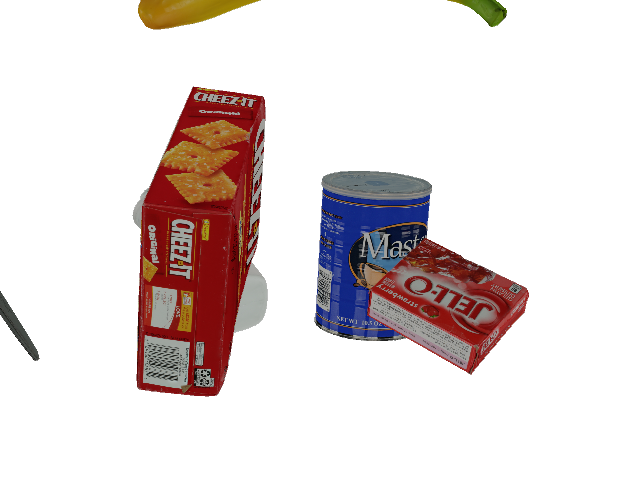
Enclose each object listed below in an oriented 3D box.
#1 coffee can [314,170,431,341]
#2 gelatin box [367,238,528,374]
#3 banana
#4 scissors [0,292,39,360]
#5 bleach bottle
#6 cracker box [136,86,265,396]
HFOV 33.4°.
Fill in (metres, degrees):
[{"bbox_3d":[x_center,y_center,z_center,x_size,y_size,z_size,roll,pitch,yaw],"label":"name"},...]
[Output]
[{"bbox_3d":[0.049,0.012,1.008,0.103,0.140,0.103,3,14,-1],"label":"coffee can"},{"bbox_3d":[0.089,0.043,0.748,0.089,0.030,0.073,28,46,25],"label":"gelatin box"},{"bbox_3d":[0.000,-0.146,0.576,0.197,0.069,0.037,-4,-41,-8],"label":"banana"},{"bbox_3d":[-0.335,0.022,1.072,0.016,0.201,0.096,-26,27,23],"label":"scissors"},{"bbox_3d":[-0.146,0.009,1.118,0.102,0.068,0.251,-9,31,-24],"label":"bleach bottle"},{"bbox_3d":[-0.090,-0.005,0.849,0.072,0.164,0.213,7,30,1],"label":"cracker box"}]
